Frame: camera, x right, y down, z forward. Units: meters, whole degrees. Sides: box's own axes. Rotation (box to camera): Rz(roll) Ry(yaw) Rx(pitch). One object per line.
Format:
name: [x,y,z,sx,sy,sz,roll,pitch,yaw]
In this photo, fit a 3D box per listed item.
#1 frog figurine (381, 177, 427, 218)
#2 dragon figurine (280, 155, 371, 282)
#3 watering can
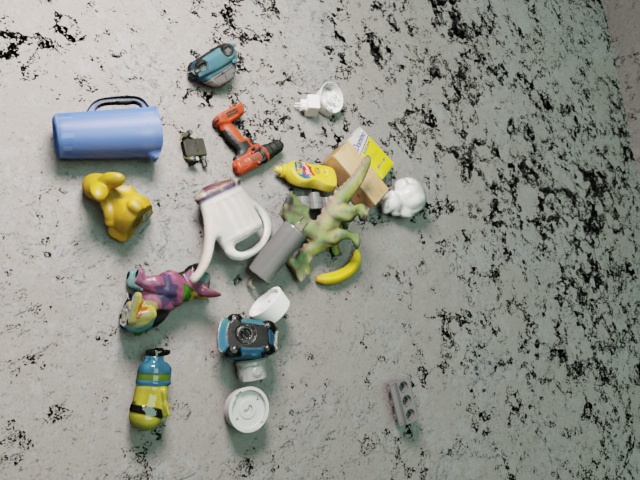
frog figurine: [0.279,-0.141,1.737,0.160,0.123,0.136,-10,101,-45]
dragon figurine: [0.005,-0.076,1.510,0.242,0.122,0.411,13,89,-26]
watering can: [-0.256,-0.040,1.360,0.353,0.103,0.224,-35,97,-53]
